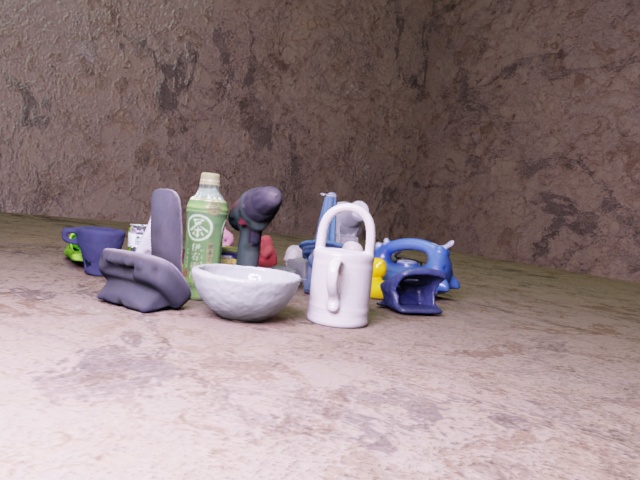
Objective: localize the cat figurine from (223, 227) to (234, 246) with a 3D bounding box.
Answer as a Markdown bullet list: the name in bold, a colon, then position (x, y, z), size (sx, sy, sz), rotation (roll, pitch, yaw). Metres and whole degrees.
- **cat figurine**: position (-0.269, 0.014, 1.439), size (0.128, 0.118, 0.067), rotation (4, 4, -35)

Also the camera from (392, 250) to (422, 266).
- **camera**: position (0.198, 0.070, 1.505), size (0.136, 0.101, 0.143), rotation (7, 3, 11)

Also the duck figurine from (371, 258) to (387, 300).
- **duck figurine**: position (0.126, 0.083, 1.261), size (0.078, 0.086, 0.104), rotation (5, 4, -25)

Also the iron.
- **iron**: position (0.202, 0.057, 1.369), size (0.257, 0.141, 0.119), rotation (8, 4, 29)

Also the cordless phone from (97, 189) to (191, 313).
- **cordless phone**: position (-0.269, 0.010, 0.889), size (0.147, 0.185, 0.094), rotation (8, 4, 25)

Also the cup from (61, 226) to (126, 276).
- **cup**: position (-0.449, 0.023, 1.131), size (0.118, 0.095, 0.091), rotation (5, 3, -18)

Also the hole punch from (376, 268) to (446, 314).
- **hole punch**: position (0.176, 0.094, 1.111), size (0.109, 0.091, 0.100), rotation (5, 4, -25)

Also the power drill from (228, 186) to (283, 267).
- **power drill**: position (-0.121, 0.007, 1.032), size (0.076, 0.208, 0.229), rotation (5, 4, -22)

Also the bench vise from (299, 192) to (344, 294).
- **bench vise**: position (0.023, 0.006, 1.236), size (0.122, 0.220, 0.207), rotation (5, 3, -13)

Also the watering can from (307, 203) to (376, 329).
- **watering can**: position (0.037, 0.037, 0.934), size (0.101, 0.194, 0.172), rotation (6, 3, -10)

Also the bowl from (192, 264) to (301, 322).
- **bowl**: position (-0.114, 0.084, 0.876), size (0.167, 0.075, 0.167), rotation (6, 3, 0)

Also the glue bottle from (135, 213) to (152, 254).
- **glue bottle**: position (-0.296, 0.005, 1.034), size (0.078, 0.173, 0.037), rotation (5, 3, -13)

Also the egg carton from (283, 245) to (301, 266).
- **egg carton**: position (-0.045, 0.054, 1.592), size (0.107, 0.069, 0.150), rotation (6, 3, 0)

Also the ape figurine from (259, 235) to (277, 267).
- **ape figurine**: position (-0.153, 0.032, 1.572), size (0.076, 0.092, 0.078), rotation (6, 3, -6)

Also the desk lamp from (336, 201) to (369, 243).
- **desk lamp**: position (0.083, -0.007, 1.635), size (0.118, 0.213, 0.203), rotation (5, 3, -16)
